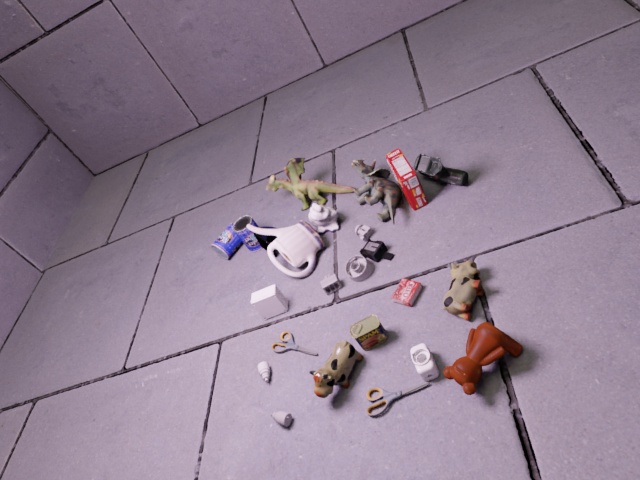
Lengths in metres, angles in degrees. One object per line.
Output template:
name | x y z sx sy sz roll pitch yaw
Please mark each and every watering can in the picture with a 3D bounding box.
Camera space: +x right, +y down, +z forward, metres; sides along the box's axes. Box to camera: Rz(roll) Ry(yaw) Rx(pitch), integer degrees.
watering can | -0.130 -0.001 2.123 0.226 0.102 0.352 -37 66 -17

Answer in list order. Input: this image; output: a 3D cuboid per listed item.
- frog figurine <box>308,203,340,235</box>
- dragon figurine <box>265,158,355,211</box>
frog figurine | 0.007 -0.109 2.163 0.137 0.156 0.125 5 50 40
dragon figurine | -0.063 -0.269 2.333 0.408 0.238 0.125 -14 36 28
